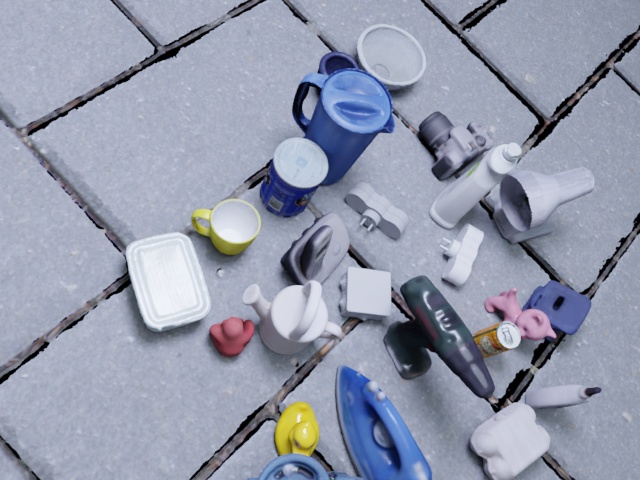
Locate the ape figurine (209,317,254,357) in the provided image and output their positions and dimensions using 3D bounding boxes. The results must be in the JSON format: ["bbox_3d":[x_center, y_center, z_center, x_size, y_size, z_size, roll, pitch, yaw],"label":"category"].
[{"bbox_3d":[-0.150,0.158,0.982,0.078,0.092,0.076,15,65,-11],"label":"ape figurine"}]

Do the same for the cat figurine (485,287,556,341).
[{"bbox_3d":[0.408,0.153,1.148,0.067,0.117,0.128,-22,77,-24],"label":"cat figurine"}]

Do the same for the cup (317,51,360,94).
[{"bbox_3d":[0.028,-0.332,1.232,0.092,0.095,0.118,22,64,-8],"label":"cup"}]

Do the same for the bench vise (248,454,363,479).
[{"bbox_3d":[-0.002,0.377,0.871,0.208,0.219,0.121,-12,73,-21],"label":"bench vise"}]

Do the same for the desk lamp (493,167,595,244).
[{"bbox_3d":[0.453,-0.079,1.201,0.204,0.213,0.118,-14,74,-22],"label":"desk lamp"}]

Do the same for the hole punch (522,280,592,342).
[{"bbox_3d":[0.490,0.144,1.193,0.101,0.091,0.109,42,63,2],"label":"hole punch"}]

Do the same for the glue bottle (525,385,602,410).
[{"bbox_3d":[0.467,0.294,1.080,0.078,0.173,0.037,5,68,-16],"label":"glue bottle"}]

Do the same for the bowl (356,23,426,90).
[{"bbox_3d":[0.153,-0.406,1.313,0.168,0.074,0.167,6,67,-15],"label":"bowl"}]

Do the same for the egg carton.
[{"bbox_3d":[0.354,0.376,1.070,0.150,0.069,0.107,-26,79,-25],"label":"egg carton"}]

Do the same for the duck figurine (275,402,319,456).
[{"bbox_3d":[-0.031,0.323,0.958,0.078,0.086,0.104,12,66,-13],"label":"duck figurine"}]

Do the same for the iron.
[{"bbox_3d":[0.110,0.321,0.973,0.119,0.141,0.258,-22,77,-24],"label":"iron"}]

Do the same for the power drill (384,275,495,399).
[{"bbox_3d":[0.199,0.184,1.019,0.076,0.208,0.229,-22,77,-24],"label":"power drill"}]

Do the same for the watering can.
[{"bbox_3d":[-0.045,0.128,0.970,0.173,0.194,0.101,2,69,-17],"label":"watering can"}]

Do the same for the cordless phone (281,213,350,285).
[{"bbox_3d":[0.010,0.004,1.042,0.094,0.185,0.148,39,63,0],"label":"cordless phone"}]

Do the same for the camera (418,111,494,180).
[{"bbox_3d":[0.297,-0.229,1.274,0.143,0.100,0.137,-32,81,-26],"label":"camera"}]
